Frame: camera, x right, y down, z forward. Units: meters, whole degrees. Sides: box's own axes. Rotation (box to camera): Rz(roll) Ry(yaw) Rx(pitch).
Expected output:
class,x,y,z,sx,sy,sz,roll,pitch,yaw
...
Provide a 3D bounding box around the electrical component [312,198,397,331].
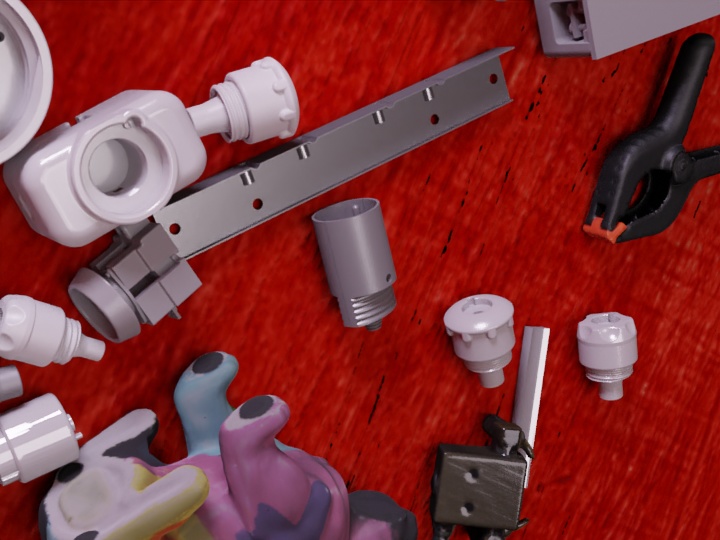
class,x,y,z,sx,sy,sz,roll,pitch,yaw
electrical component,0.000,0.000,0.677,0.043,0.043,0.081,-23,110,-26

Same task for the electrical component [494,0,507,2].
class,x,y,z,sx,sy,sz,roll,pitch,yaw
electrical component,0.072,-0.197,0.685,0.055,0.045,0.045,2,98,-31

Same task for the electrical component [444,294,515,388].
class,x,y,z,sx,sy,sz,roll,pitch,yaw
electrical component,0.086,0.051,0.739,0.048,0.048,0.062,-27,118,-25

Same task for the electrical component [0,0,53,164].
class,x,y,z,sx,sy,sz,roll,pitch,yaw
electrical component,-0.204,-0.096,0.526,0.108,0.060,0.108,-6,102,-30

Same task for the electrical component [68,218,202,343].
class,x,y,z,sx,sy,sz,roll,pitch,yaw
electrical component,-0.128,0.008,0.601,0.055,0.048,0.066,-44,118,-26

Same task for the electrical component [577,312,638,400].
class,x,y,z,sx,sy,sz,roll,pitch,yaw
electrical component,0.185,0.066,0.802,0.043,0.043,0.062,-17,108,-28

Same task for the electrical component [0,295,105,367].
class,x,y,z,sx,sy,sz,roll,pitch,yaw
electrical component,-0.169,0.037,0.587,0.061,0.035,0.035,21,87,-35

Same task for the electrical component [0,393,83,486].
class,x,y,z,sx,sy,sz,roll,pitch,yaw
electrical component,-0.189,0.097,0.582,0.078,0.040,0.040,-23,110,-26

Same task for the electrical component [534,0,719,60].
class,x,y,z,sx,sy,sz,roll,pitch,yaw
electrical component,0.204,-0.223,0.750,0.186,0.060,0.105,-23,110,-26

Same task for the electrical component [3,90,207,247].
class,x,y,z,sx,sy,sz,roll,pitch,yaw
electrical component,-0.135,-0.056,0.576,0.095,0.059,0.053,-34,114,-22

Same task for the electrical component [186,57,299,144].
class,x,y,z,sx,sy,sz,roll,pitch,yaw
electrical component,-0.069,-0.093,0.619,0.062,0.048,0.048,-20,109,-19

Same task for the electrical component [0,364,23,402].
class,x,y,z,sx,sy,sz,roll,pitch,yaw
electrical component,-0.210,0.066,0.562,0.062,0.043,0.043,-16,107,-29
